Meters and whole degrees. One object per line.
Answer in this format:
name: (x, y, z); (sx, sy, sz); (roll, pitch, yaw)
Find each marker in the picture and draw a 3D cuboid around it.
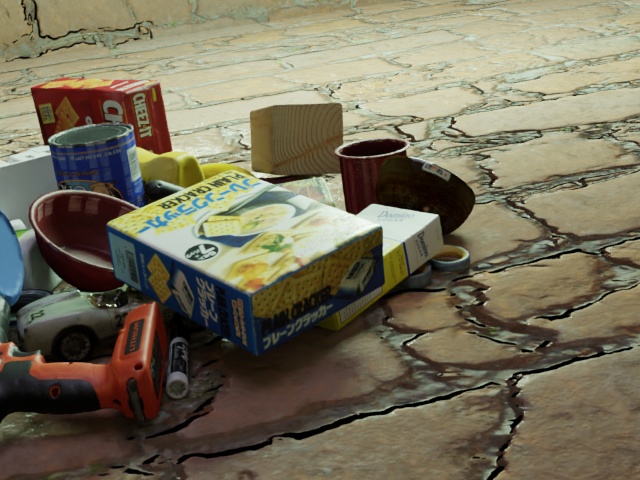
marker: (-0.125, 0.106, 0.946); (0.020, 0.020, 0.121); (-8, 19, -4)

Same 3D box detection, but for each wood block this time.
wood block: (-0.035, -0.133, 1.418); (0.090, 0.090, 0.206); (-2, 5, -12)

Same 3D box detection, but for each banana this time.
banana: (-0.123, -0.074, 1.444); (0.069, 0.037, 0.198); (-36, 30, -26)

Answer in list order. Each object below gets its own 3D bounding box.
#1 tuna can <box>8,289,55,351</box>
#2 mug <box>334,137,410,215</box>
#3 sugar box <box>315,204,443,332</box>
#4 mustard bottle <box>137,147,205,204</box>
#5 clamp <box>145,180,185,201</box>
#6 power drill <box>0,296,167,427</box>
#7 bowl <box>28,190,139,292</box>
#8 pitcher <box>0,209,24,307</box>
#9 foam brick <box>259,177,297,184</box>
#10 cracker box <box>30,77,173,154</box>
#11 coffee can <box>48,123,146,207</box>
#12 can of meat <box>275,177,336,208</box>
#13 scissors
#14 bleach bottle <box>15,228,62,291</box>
tuna can: (-0.300, 0.079, 1.061); (0.086, 0.034, 0.086); (-6, 19, 2)
mug: (0.077, -0.073, 1.293); (0.117, 0.081, 0.093); (5, 22, 32)
sugar box: (0.036, 0.024, 1.059); (0.094, 0.048, 0.175); (12, 32, 42)
mustard bottle: (-0.231, -0.071, 1.374); (0.192, 0.096, 0.058); (10, 25, 40)
clamp: (-0.131, -0.026, 1.259); (0.171, 0.039, 0.120); (5, -27, -18)
power drill: (-0.225, 0.100, 0.893); (0.187, 0.057, 0.184); (-8, 37, 2)
bowl: (-0.240, 0.010, 1.152); (0.162, 0.055, 0.162); (19, 26, -10)
pitcher: (-0.418, 0.027, 1.029); (0.243, 0.149, 0.145); (-13, 22, 8)
foam brick: (-0.068, -0.046, 1.315); (0.078, 0.051, 0.053); (-1, 19, 17)
cracker box: (-0.304, -0.141, 1.500); (0.214, 0.164, 0.071); (9, 27, 40)
coffee can: (-0.265, -0.062, 1.293); (0.103, 0.140, 0.103); (-6, 19, 2)
can of meat: (-0.028, -0.026, 1.144); (0.084, 0.057, 0.102); (-9, 26, -4)
scissors: (0.099, 0.007, 1.153); (0.096, 0.016, 0.202); (-10, 20, -4)
bleach bottle: (-0.416, 0.032, 1.201); (0.251, 0.068, 0.102); (-5, 18, 14)
